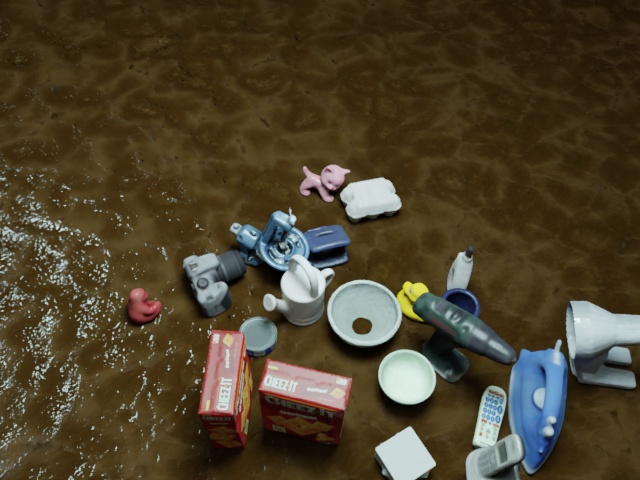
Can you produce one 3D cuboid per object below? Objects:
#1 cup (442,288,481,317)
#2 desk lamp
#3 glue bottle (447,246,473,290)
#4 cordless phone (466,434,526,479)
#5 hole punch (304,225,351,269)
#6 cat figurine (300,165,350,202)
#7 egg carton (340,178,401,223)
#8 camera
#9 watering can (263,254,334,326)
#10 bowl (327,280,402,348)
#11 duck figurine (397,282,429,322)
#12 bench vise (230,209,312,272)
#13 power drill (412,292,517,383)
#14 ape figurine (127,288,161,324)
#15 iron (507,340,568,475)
[{"bbox_3d":[0.302,0.178,1.303,0.091,0.095,0.118,38,62,22],"label":"cup"},{"bbox_3d":[0.603,0.218,1.216,0.203,0.213,0.118,7,55,2],"label":"desk lamp"},{"bbox_3d":[0.332,0.066,1.336,0.037,0.173,0.078,5,55,2],"label":"glue bottle"},{"bbox_3d":[0.338,0.446,1.060,0.094,0.185,0.147,-1,55,-3],"label":"cordless phone"},{"bbox_3d":[0.013,0.005,1.414,0.109,0.091,0.101,-13,56,-12],"label":"hole punch"},{"bbox_3d":[0.012,-0.165,1.518,0.127,0.118,0.067,15,55,8],"label":"cat figurine"},{"bbox_3d":[0.133,-0.105,1.511,0.150,0.069,0.107,-13,56,-11],"label":"egg carton"},{"bbox_3d":[-0.238,0.083,1.342,0.137,0.101,0.143,-23,59,-18],"label":"camera"},{"bbox_3d":[-0.042,0.110,1.274,0.100,0.194,0.173,29,58,17],"label":"watering can"},{"bbox_3d":[0.098,0.179,1.305,0.167,0.075,0.167,1,55,-2],"label":"bowl"},{"bbox_3d":[0.231,0.137,1.334,0.104,0.086,0.078,35,60,20],"label":"duck figurine"},{"bbox_3d":[-0.119,0.003,1.331,0.207,0.220,0.121,7,55,3],"label":"bench vise"},{"bbox_3d":[0.289,0.216,1.206,0.229,0.208,0.076,38,62,22],"label":"power drill"},{"bbox_3d":[-0.405,0.142,1.297,0.077,0.092,0.076,34,60,20],"label":"ape figurine"},{"bbox_3d":[0.460,0.335,1.171,0.118,0.141,0.258,14,55,7],"label":"iron"}]
